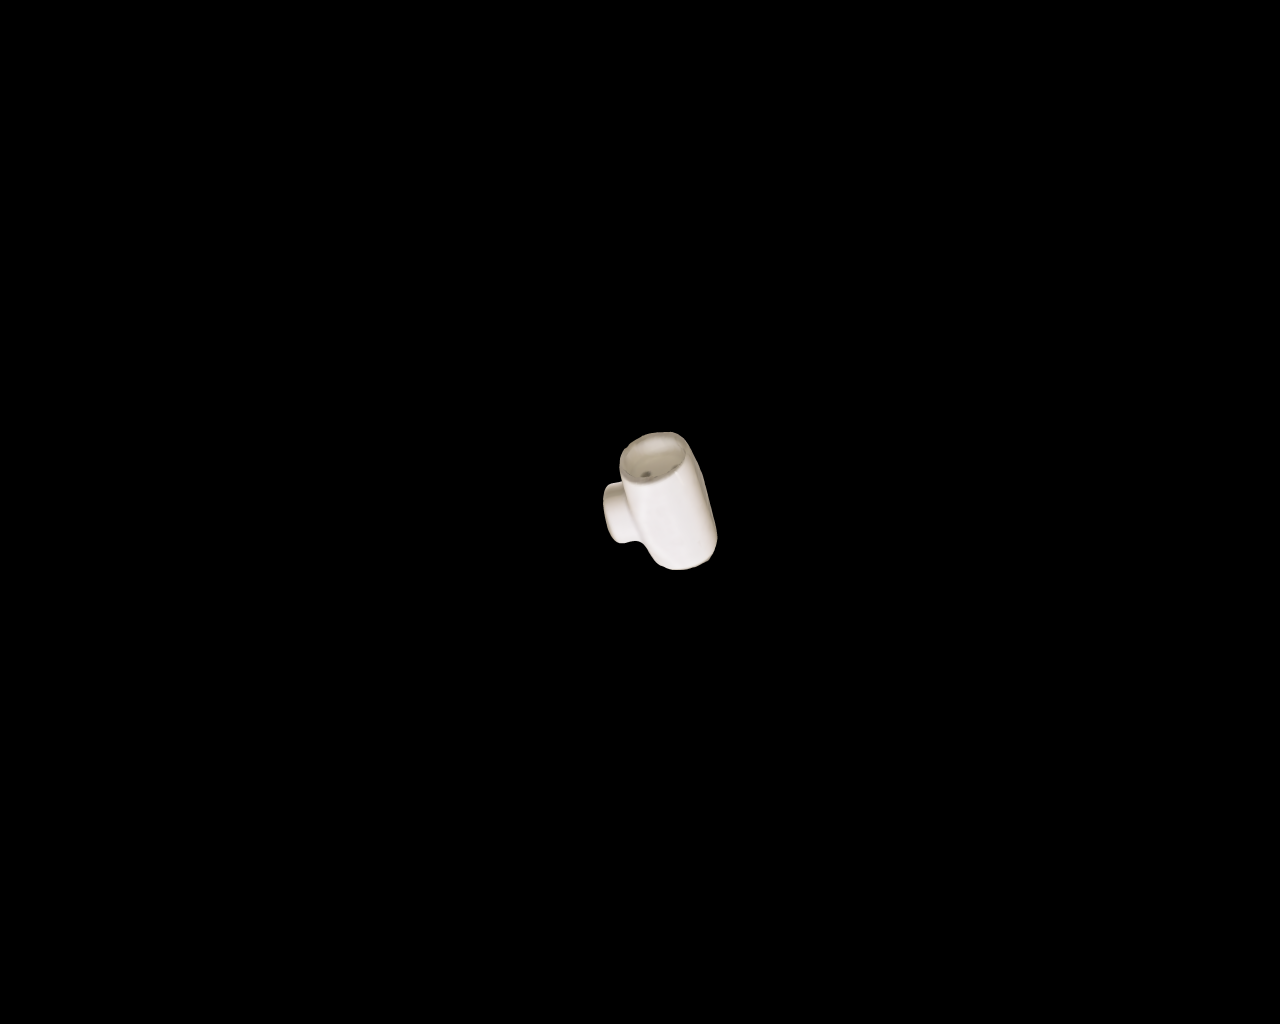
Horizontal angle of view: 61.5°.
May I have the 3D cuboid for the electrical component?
[{"bbox_3d":[0.001,-0.003,0.650,0.079,0.044,0.077,-11,-47,11],"label":"electrical component"}]
